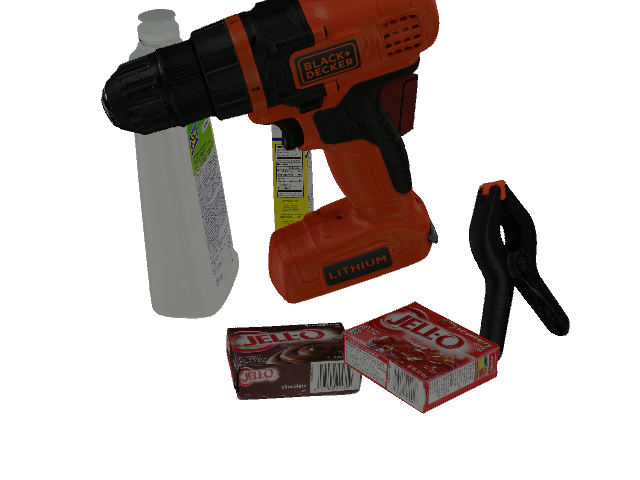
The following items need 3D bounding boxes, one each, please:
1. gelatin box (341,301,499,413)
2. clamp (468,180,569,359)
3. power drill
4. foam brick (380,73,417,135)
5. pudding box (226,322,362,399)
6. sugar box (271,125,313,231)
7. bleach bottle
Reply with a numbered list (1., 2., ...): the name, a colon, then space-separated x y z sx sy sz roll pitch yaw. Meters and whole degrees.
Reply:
1. gelatin box: 0.070 0.080 0.759 0.073 0.030 0.089 -19 31 -34
2. clamp: 0.175 0.032 1.018 0.039 0.171 0.120 -16 7 46
3. power drill: -0.013 -0.050 0.611 0.184 0.187 0.057 -17 44 -2
4. foam brick: 0.044 -0.128 0.969 0.078 0.051 0.053 10 18 17
5. pudding box: -0.026 0.108 0.969 0.113 0.039 0.090 0 18 -11
6. sugar box: -0.033 -0.091 1.231 0.048 0.176 0.093 -2 26 3
7. bleach bottle: -0.114 -0.064 0.862 0.068 0.251 0.102 2 32 8
